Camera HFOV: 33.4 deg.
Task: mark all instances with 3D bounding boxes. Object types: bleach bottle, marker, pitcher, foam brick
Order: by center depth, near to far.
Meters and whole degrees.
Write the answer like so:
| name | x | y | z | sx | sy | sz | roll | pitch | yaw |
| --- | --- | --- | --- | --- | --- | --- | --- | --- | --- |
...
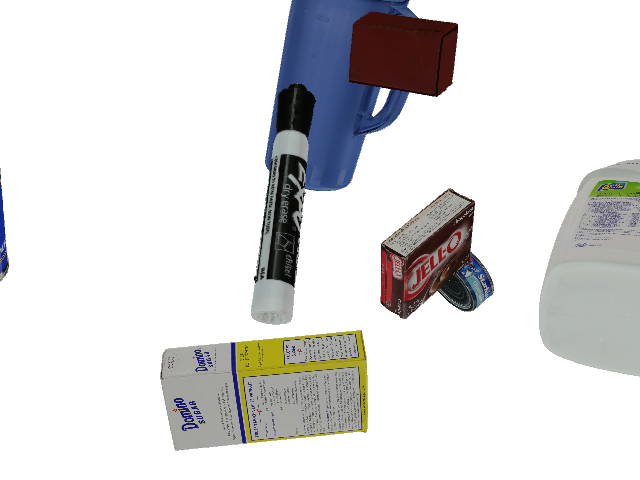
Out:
| name | x | y | z | sx | sy | sz | roll | pitch | yaw |
| --- | --- | --- | --- | --- | --- | --- | --- | --- | --- |
| marker | -0.017 | -0.020 | 0.503 | 0.020 | 0.121 | 0.020 | 5 | -23 | 2 |
| bleach bottle | 0.206 | 0.000 | 0.680 | 0.103 | 0.068 | 0.250 | 8 | 24 | 18 |
| foam brick | 0.068 | -0.154 | 0.876 | 0.078 | 0.051 | 0.053 | 13 | 26 | 18 |
| pitcher | 0.019 | -0.181 | 1.237 | 0.145 | 0.243 | 0.149 | 9 | 23 | -12 |

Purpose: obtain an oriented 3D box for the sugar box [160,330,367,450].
| name | x | y | z | sx | sy | sz | roll | pitch | yaw |
| --- | --- | --- | --- | --- | --- | --- | --- | --- | --- |
| sugar box | -0.047 | 0.132 | 0.940 | 0.176 | 0.093 | 0.048 | -3 | 36 | 0 |

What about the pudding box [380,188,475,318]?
| name | x | y | z | sx | sy | sz | roll | pitch | yaw |
| --- | --- | --- | --- | --- | --- | --- | --- | --- | --- |
| pudding box | 0.109 | 0.013 | 1.089 | 0.039 | 0.090 | 0.113 | 31 | 54 | 28 |

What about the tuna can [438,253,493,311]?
| name | x | y | z | sx | sy | sz | roll | pitch | yaw |
| --- | --- | --- | --- | --- | --- | --- | --- | --- | --- |
| tuna can | 0.167 | 0.044 | 1.291 | 0.033 | 0.086 | 0.086 | -39 | 14 | -18 |

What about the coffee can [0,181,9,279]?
| name | x | y | z | sx | sy | sz | roll | pitch | yaw |
| --- | --- | --- | --- | --- | --- | --- | --- | --- | --- |
| coffee can | -0.224 | -0.046 | 0.573 | 0.103 | 0.140 | 0.103 | 3 | 25 | -1 |
